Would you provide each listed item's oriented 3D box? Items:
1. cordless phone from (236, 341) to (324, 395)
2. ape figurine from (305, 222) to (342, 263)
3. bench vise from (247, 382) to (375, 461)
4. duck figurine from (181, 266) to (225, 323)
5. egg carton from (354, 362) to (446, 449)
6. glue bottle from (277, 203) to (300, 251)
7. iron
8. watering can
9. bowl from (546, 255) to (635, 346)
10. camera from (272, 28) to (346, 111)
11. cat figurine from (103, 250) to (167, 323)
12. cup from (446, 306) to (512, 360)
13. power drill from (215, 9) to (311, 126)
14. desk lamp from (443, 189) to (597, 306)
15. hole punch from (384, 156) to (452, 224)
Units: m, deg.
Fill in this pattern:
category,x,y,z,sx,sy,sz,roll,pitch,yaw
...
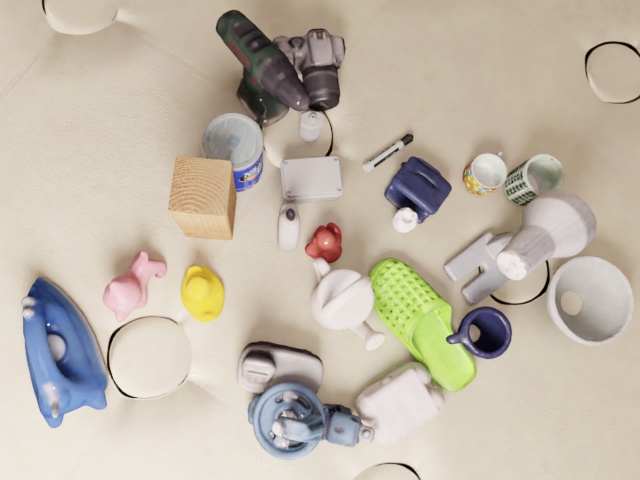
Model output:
category,x,y,z,sx,sy,sz,roll,pitch,yaw
cordless phone,-0.064,0.218,0.945,0.147,0.185,0.094,8,78,-4
ape figurine,0.010,0.004,1.042,0.078,0.092,0.076,-25,83,-10
bench vise,-0.013,0.287,0.920,0.207,0.219,0.121,-6,80,-7
duck figurine,-0.208,0.092,1.003,0.077,0.086,0.104,-16,81,-9
egg carton,0.141,0.289,1.014,0.150,0.069,0.107,-32,84,-11
glue bottle,-0.054,-0.030,0.999,0.037,0.173,0.078,-2,79,-6
iron,-0.442,0.172,0.934,0.119,0.141,0.258,-21,82,-10
watering can,0.047,0.105,0.975,0.173,0.194,0.101,34,78,1
bowl,0.497,0.116,1.084,0.167,0.074,0.167,1,79,-6
camera,-0.016,-0.323,1.096,0.143,0.100,0.137,-7,80,-8
cat figurine,-0.323,0.075,0.978,0.067,0.117,0.128,26,78,-1
cup,0.275,0.172,1.038,0.118,0.095,0.092,-11,81,-8
power drill,-0.098,-0.289,1.026,0.076,0.208,0.229,-38,85,-11
desk lamp,0.354,0.018,1.016,0.203,0.213,0.118,-36,85,-11
hole punch,0.188,-0.102,1.082,0.108,0.091,0.101,38,78,2
